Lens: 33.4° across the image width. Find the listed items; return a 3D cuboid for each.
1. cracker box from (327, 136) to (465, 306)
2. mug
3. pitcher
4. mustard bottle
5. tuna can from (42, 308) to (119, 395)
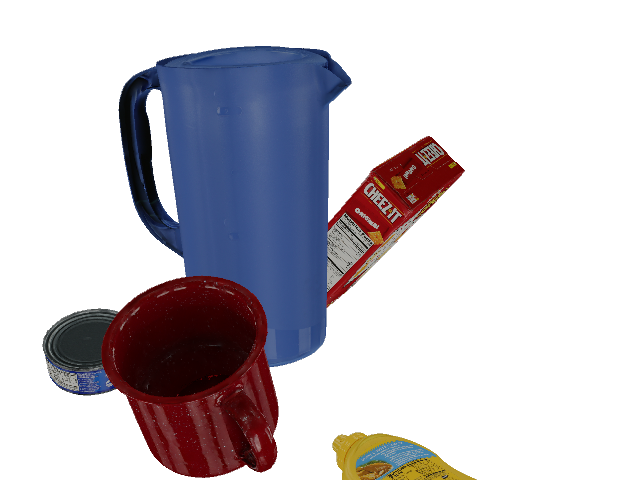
[{"bbox_3d":[0.055,-0.016,1.273,0.214,0.072,0.164,-48,-7,34],"label":"cracker box"},{"bbox_3d":[-0.062,0.087,0.604,0.093,0.081,0.117,-35,48,-23],"label":"mug"},{"bbox_3d":[-0.064,-0.030,0.841,0.144,0.243,0.149,-10,18,-27],"label":"pitcher"},{"bbox_3d":[0.076,0.223,0.966,0.096,0.058,0.192,-17,27,-33],"label":"mustard bottle"},{"bbox_3d":[-0.208,0.102,0.976,0.086,0.034,0.086,0,35,0],"label":"tuna can"}]
